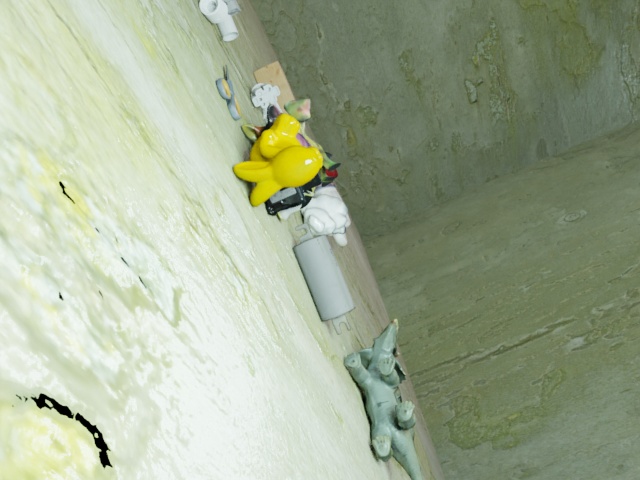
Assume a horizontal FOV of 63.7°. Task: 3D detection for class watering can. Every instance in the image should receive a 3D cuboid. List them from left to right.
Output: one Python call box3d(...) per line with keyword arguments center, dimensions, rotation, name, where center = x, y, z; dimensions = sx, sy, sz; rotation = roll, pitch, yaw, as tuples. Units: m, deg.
box3d(center=(0.030, -0.088, 1.648), dimensions=(0.346, 0.104, 0.226), rotation=(30, 37, -80), name="watering can")

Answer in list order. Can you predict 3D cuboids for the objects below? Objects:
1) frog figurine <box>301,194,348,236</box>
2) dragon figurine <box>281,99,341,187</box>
box3d(center=(0.004, -0.070, 1.394), dimensions=(0.138, 0.122, 0.159), rotation=(35, 6, 20), name="frog figurine")
box3d(center=(-0.065, -0.255, 1.443), dimensions=(0.245, 0.123, 0.404), rotation=(58, -19, 10), name="dragon figurine")
